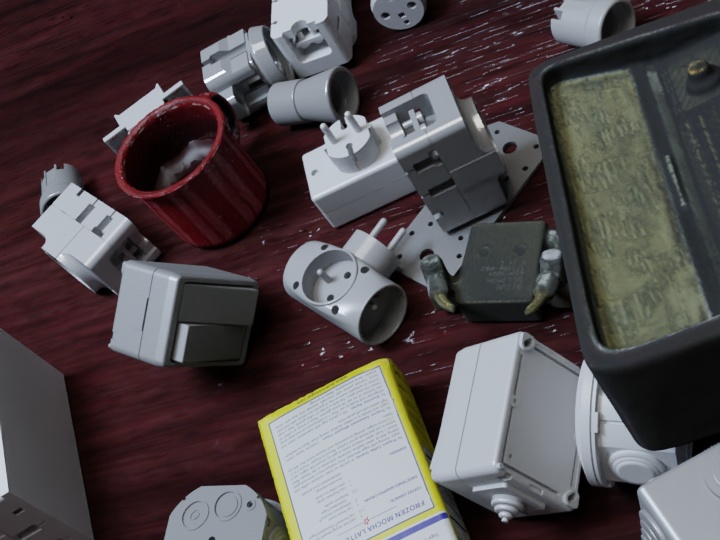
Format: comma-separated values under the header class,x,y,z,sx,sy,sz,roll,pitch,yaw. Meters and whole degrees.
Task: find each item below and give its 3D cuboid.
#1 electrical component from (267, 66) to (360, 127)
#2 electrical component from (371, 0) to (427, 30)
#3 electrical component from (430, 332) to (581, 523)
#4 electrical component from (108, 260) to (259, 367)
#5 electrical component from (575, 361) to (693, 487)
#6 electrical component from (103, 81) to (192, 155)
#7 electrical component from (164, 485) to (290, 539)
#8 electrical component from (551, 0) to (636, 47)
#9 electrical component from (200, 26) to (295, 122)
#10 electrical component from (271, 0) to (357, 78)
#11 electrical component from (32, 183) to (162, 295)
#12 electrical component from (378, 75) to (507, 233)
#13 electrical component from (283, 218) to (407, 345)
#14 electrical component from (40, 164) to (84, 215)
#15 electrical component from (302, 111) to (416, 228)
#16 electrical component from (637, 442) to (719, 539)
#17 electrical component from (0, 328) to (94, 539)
class,x,y,z,sx,sy,sz,roll,pitch,yaw
electrical component,-0.039,-0.132,0.835,0.065,0.044,0.044,-2,57,34
electrical component,0.032,-0.226,0.859,0.045,0.045,0.055,-12,54,22
electrical component,0.081,0.092,0.587,0.061,0.062,0.096,-23,44,49
electrical component,-0.111,0.031,0.729,0.061,0.096,0.061,14,95,35
electrical component,0.144,0.074,0.560,0.051,0.080,0.080,1,59,25
electrical component,-0.164,-0.112,0.890,0.081,0.042,0.063,-37,51,2
electrical component,-0.075,0.168,0.635,0.080,0.051,0.080,-14,52,20
electrical component,0.162,-0.172,0.752,0.046,0.040,0.040,25,73,46
electrical component,-0.090,-0.162,0.874,0.057,0.058,0.078,-25,49,15
electrical component,-0.037,-0.206,0.875,0.050,0.055,0.089,-16,52,19
electrical component,-0.210,-0.020,0.844,0.089,0.050,0.055,29,74,40
electrical component,0.059,-0.076,0.700,0.056,0.089,0.050,-25,49,11
electrical component,0.000,0.000,0.715,0.077,0.044,0.079,30,79,40
electrical component,-0.249,-0.063,0.905,0.040,0.040,0.046,-31,43,7
electrical component,-0.002,-0.082,0.755,0.083,0.075,0.047,-24,49,12
electrical component,0.179,0.117,0.496,0.100,0.099,0.048,-28,48,-2
electrical component,-0.245,0.122,0.736,0.062,0.089,0.150,-31,48,6
